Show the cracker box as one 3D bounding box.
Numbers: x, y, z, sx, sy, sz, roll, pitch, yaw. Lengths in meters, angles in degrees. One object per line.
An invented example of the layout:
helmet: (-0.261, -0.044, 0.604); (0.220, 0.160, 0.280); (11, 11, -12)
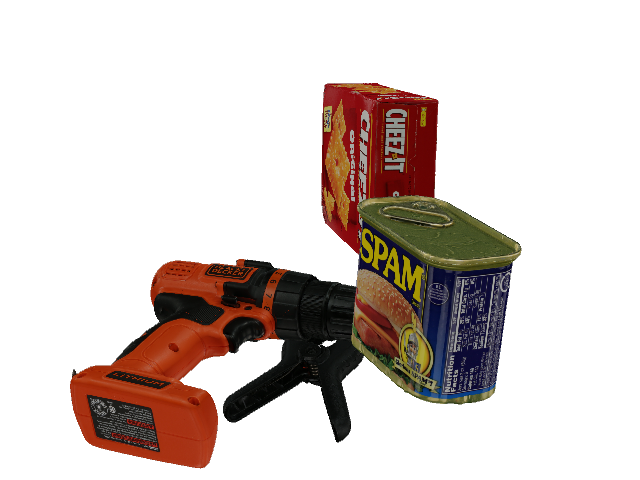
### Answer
cracker box: (0.055, -0.075, 1.109); (0.072, 0.164, 0.214); (-2, 13, -12)

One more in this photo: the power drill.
power drill: (-0.067, 0.077, 0.739); (0.185, 0.057, 0.187); (5, 28, 24)

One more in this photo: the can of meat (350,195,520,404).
can of meat: (0.058, 0.030, 0.579); (0.057, 0.084, 0.102); (-5, 22, -25)

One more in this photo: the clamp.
clamp: (0.001, 0.121, 0.988); (0.120, 0.039, 0.171); (17, 45, 25)
